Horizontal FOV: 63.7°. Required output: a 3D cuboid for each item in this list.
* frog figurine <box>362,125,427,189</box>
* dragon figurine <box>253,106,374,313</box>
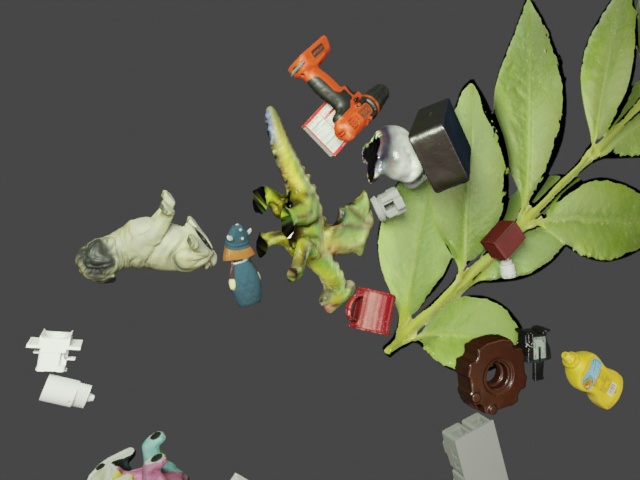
[{"bbox_3d":[0.176,-0.162,1.042,0.159,0.140,0.121,8,113,-19],"label":"frog figurine"},{"bbox_3d":[0.003,-0.051,1.016,0.243,0.122,0.409,-4,95,-38],"label":"dragon figurine"}]
